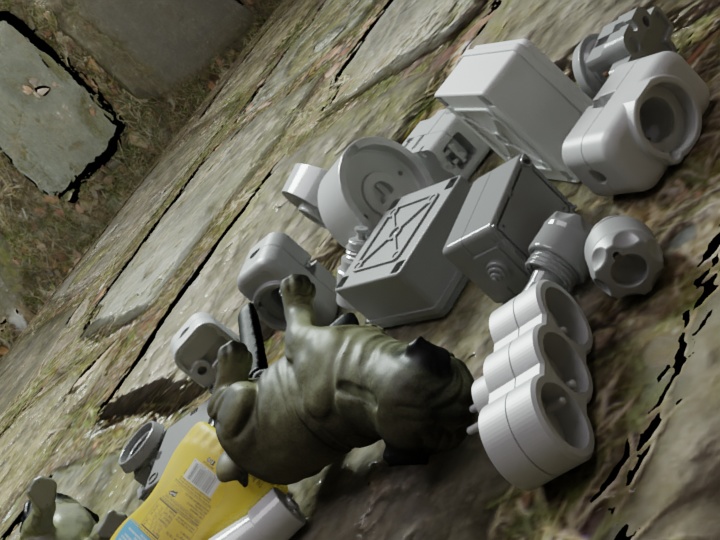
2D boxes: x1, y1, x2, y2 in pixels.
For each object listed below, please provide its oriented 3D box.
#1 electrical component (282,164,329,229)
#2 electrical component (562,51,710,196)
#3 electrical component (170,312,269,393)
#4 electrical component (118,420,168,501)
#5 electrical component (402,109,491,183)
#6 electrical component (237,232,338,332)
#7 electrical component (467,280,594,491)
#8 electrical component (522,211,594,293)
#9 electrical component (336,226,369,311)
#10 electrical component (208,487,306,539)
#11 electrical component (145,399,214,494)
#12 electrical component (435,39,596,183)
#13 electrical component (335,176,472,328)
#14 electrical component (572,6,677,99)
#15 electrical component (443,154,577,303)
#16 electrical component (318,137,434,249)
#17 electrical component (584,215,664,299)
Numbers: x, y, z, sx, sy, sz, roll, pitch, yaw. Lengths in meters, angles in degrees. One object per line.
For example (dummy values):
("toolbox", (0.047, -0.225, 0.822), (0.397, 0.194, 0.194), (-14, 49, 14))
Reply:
("electrical component", (-0.032, -0.080, 1.150), (0.064, 0.099, 0.099), (-57, 19, -7))
("electrical component", (0.191, -0.100, 0.734), (0.095, 0.054, 0.059), (-53, 18, -16))
("electrical component", (-0.134, 0.087, 1.035), (0.053, 0.095, 0.059), (-49, 18, -2))
("electrical component", (-0.196, 0.183, 1.042), (0.078, 0.057, 0.058), (-48, 18, 0))
("electrical component", (0.081, -0.116, 1.033), (0.055, 0.050, 0.089), (-53, 18, -13))
("electrical component", (-0.067, 0.019, 1.022), (0.054, 0.095, 0.059), (-37, 21, 31))
("electrical component", (0.090, 0.070, 0.618), (0.074, 0.052, 0.138), (-37, 21, 31))
("electrical component", (0.128, -0.004, 0.700), (0.062, 0.043, 0.043), (-54, 19, -15))
("electrical component", (0.000, 0.000, 0.945), (0.040, 0.040, 0.078), (-102, 13, -68))
("electrical component", (-0.071, 0.188, 0.770), (0.065, 0.044, 0.044), (-43, 18, 0))
("electrical component", (-0.141, 0.165, 0.971), (0.100, 0.048, 0.099), (-36, 22, 26))
("electrical component", (0.128, -0.124, 0.844), (0.056, 0.109, 0.109), (-52, 18, -4))
("electrical component", (0.048, -0.013, 0.885), (0.108, 0.056, 0.109), (-57, 19, -24))
("electrical component", (0.203, -0.163, 0.834), (0.057, 0.058, 0.078), (-19, 34, 51))
("electrical component", (0.103, -0.023, 0.768), (0.061, 0.062, 0.096), (-29, 26, 47))
("electrical component", (0.012, -0.062, 0.996), (0.060, 0.108, 0.108), (-36, 21, 50))
("electrical component", (0.157, -0.013, 0.650), (0.043, 0.043, 0.062), (-42, 18, 19))
